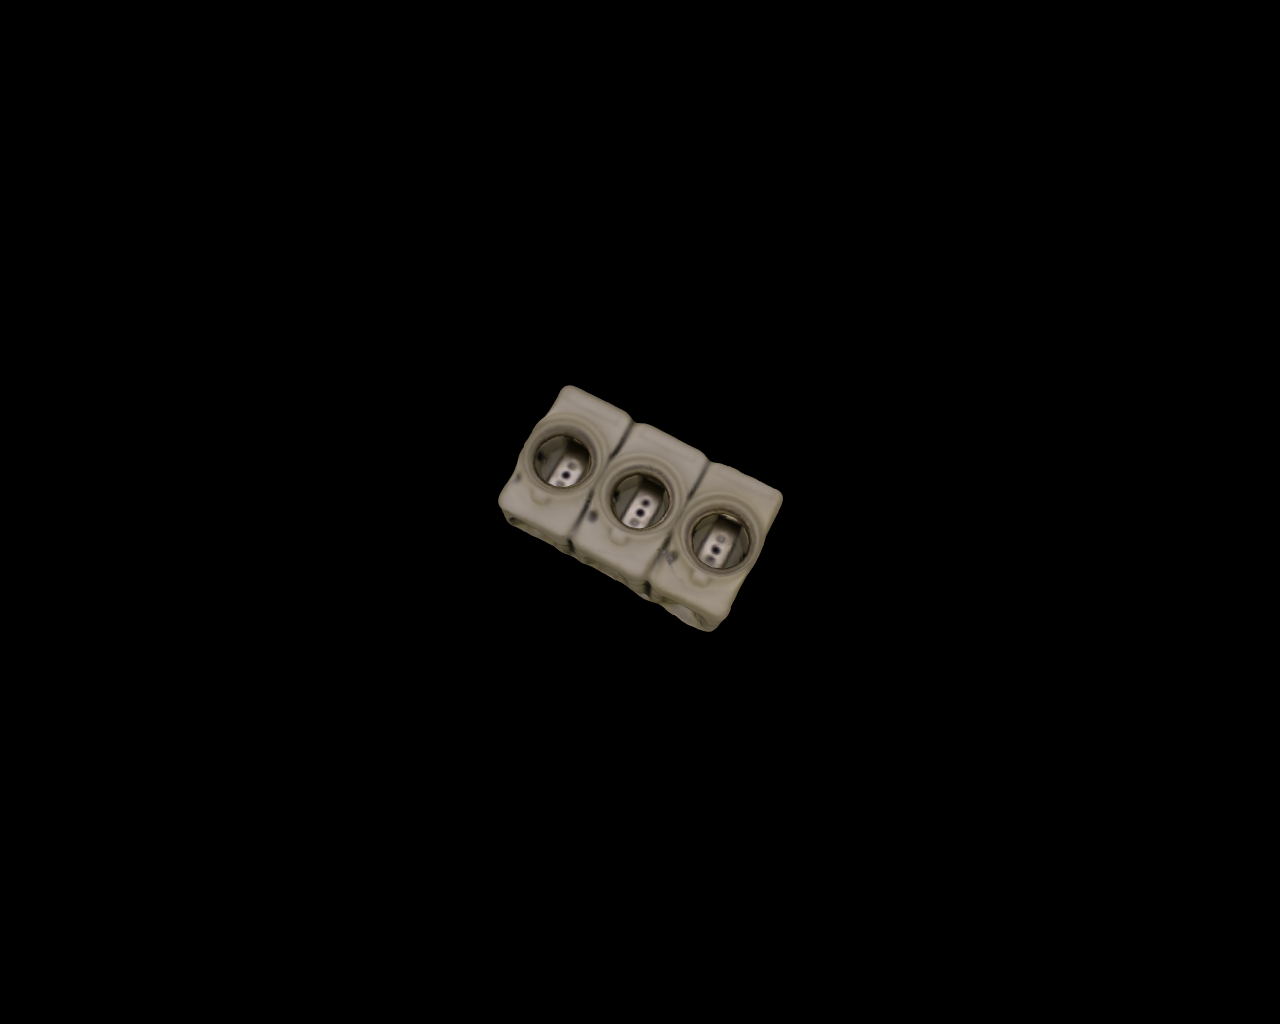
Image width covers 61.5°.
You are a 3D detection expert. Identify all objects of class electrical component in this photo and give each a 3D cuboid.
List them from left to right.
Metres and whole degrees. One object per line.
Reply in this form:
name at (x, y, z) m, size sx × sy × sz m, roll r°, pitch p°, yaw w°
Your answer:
electrical component at (0.001, -0.003, 0.650) m, size 0.150 × 0.089 × 0.061 m, roll 27°, pitch -14°, yaw 7°
